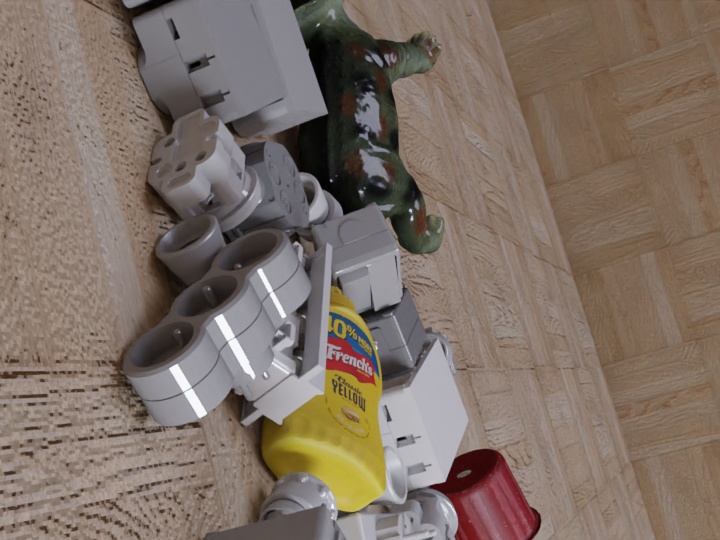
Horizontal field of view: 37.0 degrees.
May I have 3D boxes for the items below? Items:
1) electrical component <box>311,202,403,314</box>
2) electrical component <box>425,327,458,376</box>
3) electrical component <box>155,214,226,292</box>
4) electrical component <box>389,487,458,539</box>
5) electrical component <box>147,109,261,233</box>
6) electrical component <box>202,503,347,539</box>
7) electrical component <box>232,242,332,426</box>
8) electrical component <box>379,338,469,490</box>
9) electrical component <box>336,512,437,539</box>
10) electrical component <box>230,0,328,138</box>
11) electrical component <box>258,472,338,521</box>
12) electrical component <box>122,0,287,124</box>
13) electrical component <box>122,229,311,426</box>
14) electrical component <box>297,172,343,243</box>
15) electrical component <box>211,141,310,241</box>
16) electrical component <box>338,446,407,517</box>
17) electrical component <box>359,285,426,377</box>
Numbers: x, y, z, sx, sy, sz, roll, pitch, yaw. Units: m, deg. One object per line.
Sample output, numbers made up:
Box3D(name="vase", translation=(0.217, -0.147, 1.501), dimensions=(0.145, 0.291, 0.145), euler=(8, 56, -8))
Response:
Box3D(name="electrical component", translation=(0.000, 0.000, 0.926), dimensions=(0.096, 0.062, 0.061), euler=(82, -15, -58))
Box3D(name="electrical component", translation=(0.077, 0.092, 1.150), dimensions=(0.055, 0.048, 0.066), euler=(44, 31, -72))
Box3D(name="electrical component", translation=(-0.099, -0.001, 0.692), dimensions=(0.045, 0.045, 0.055), euler=(-83, 150, -55))
Box3D(name="electrical component", translation=(0.052, 0.222, 0.912), dimensions=(0.057, 0.058, 0.078), euler=(-60, 131, -65))
Box3D(name="electrical component", translation=(-0.103, -0.062, 0.724), dimensions=(0.057, 0.058, 0.078), euler=(54, 24, -39))
Box3D(name="electrical component", translation=(-0.040, 0.179, 0.598), dimensions=(0.061, 0.096, 0.061), euler=(-80, 148, -57))
Box3D(name="electrical component", translation=(-0.060, 0.036, 0.742), dimensions=(0.063, 0.079, 0.121), euler=(36, 33, -26))
Box3D(name="electrical component", translation=(0.046, 0.131, 0.978), dimensions=(0.150, 0.062, 0.089), euler=(-43, 114, -72))
Box3D(name="electrical component", translation=(0.019, 0.202, 0.794), dimensions=(0.083, 0.076, 0.047), euler=(31, 43, -65))
Box3D(name="electrical component", translation=(-0.091, -0.191, 0.888), dimensions=(0.089, 0.062, 0.150), euler=(-20, 92, -73))
Box3D(name="electrical component", translation=(-0.045, 0.162, 0.693), dimensions=(0.048, 0.048, 0.062), euler=(69, 24, -7))
Box3D(name="electrical component", translation=(-0.129, -0.196, 0.777), dimensions=(0.105, 0.060, 0.186), euler=(-54, 124, -70))
Box3D(name="electrical component", translation=(-0.075, 0.044, 0.641), dimensions=(0.138, 0.052, 0.073), euler=(-51, 128, -39))
Box3D(name="electrical component", translation=(-0.043, -0.052, 0.921), dimensions=(0.055, 0.045, 0.045), euler=(44, 32, -58))
Box3D(name="electrical component", translation=(-0.077, -0.056, 0.811), dimensions=(0.080, 0.051, 0.080), euler=(-19, 90, -73))
Box3D(name="electrical component", translation=(0.002, 0.162, 0.821), dimensions=(0.045, 0.055, 0.045), euler=(-19, 90, -73))
Box3D(name="electrical component", translation=(0.018, 0.064, 0.963), dimensions=(0.096, 0.062, 0.061), euler=(-56, 126, -69))
